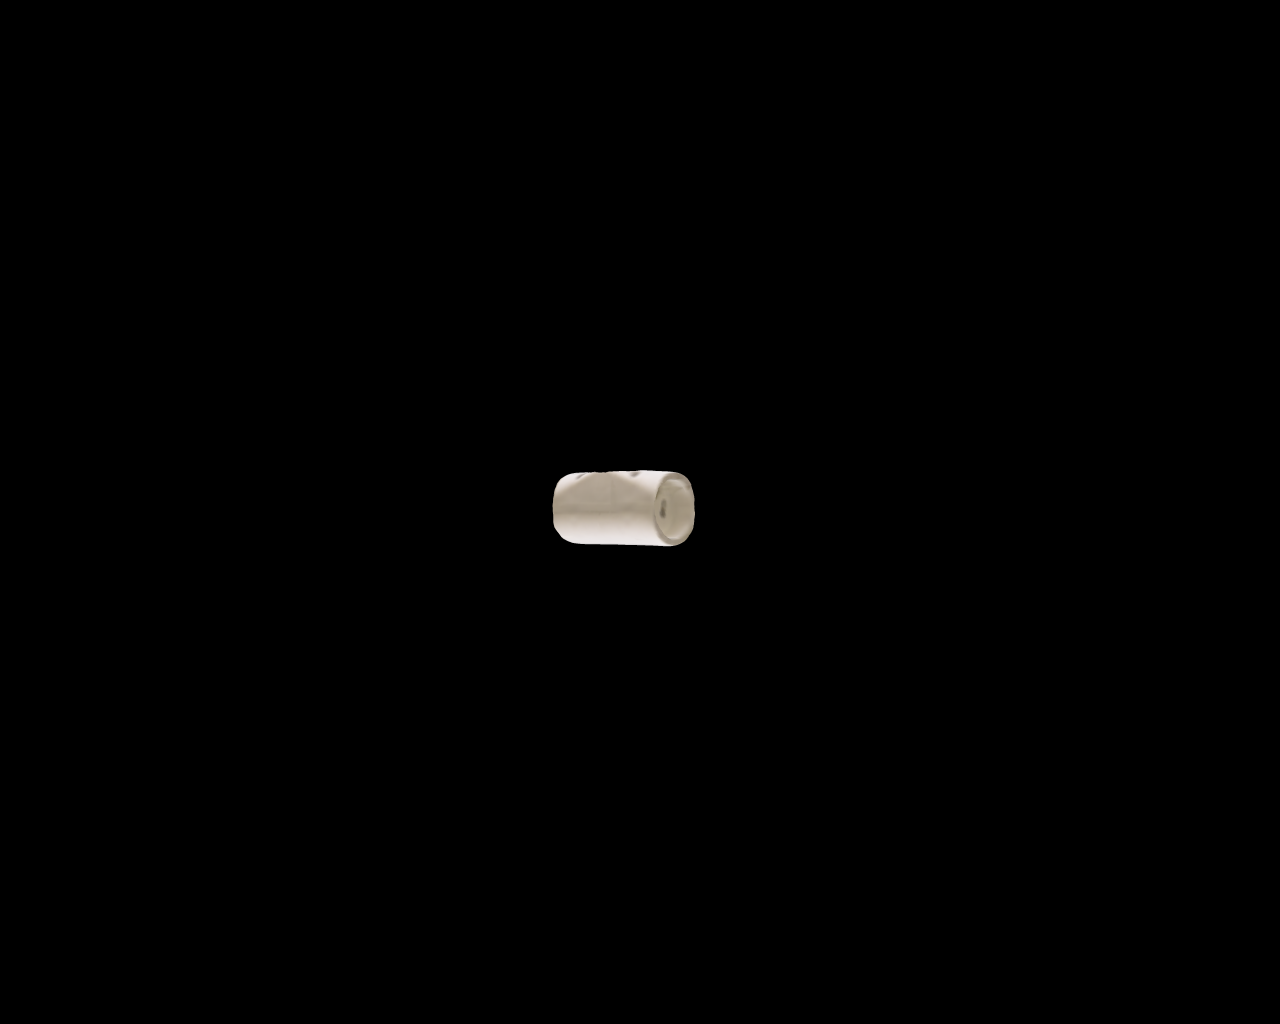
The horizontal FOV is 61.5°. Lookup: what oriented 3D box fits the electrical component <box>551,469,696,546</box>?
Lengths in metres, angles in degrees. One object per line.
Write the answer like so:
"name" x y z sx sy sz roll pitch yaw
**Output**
"electrical component" 0.001 -0.003 0.650 0.077 0.044 0.079 0 0 37
